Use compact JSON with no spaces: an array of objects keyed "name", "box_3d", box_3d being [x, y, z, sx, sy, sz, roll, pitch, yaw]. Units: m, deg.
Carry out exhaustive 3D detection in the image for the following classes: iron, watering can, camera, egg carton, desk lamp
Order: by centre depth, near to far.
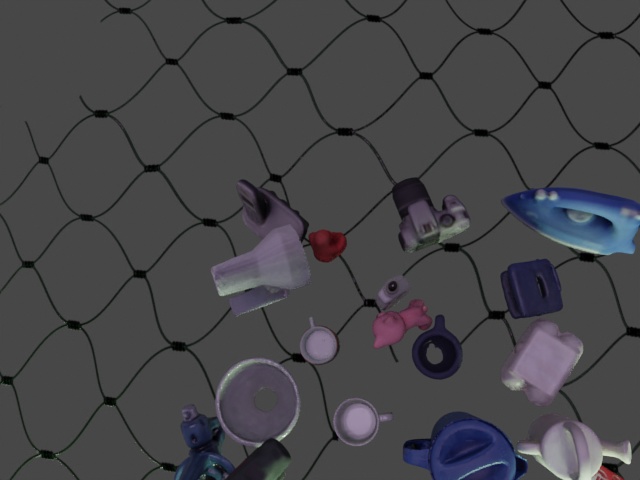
[{"name":"watering can","box_3d":[0.432,0.354,0.975,0.173,0.194,0.101,-23,77,3]},{"name":"egg carton","box_3d":[0.411,0.226,1.066,0.107,0.069,0.150,32,85,13]},{"name":"iron","box_3d":[0.479,-0.058,1.075,0.258,0.141,0.119,15,81,10]},{"name":"desk lamp","box_3d":[-0.110,0.065,1.096,0.203,0.214,0.118,-22,77,3]},{"name":"camera","box_3d":[0.209,-0.061,1.134,0.143,0.101,0.137,-22,77,3]}]

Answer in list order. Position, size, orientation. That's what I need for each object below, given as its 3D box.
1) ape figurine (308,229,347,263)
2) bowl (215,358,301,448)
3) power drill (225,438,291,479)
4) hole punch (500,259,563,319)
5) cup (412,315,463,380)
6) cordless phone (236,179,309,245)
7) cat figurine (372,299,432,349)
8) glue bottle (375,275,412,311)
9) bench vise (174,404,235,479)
[{"name":"ape figurine","box_3d":[0.011,0.004,1.153,0.077,0.092,0.076,28,84,12]},{"name":"bowl","box_3d":[-0.115,0.314,1.119,0.167,0.075,0.167,-1,79,8]},{"name":"power drill","box_3d":[-0.138,0.449,1.027,0.075,0.208,0.230,43,87,14]},{"name":"hole punch","box_3d":[0.404,0.089,1.083,0.101,0.091,0.108,-14,77,5]},{"name":"cup","box_3d":[0.220,0.202,1.084,0.091,0.095,0.118,4,80,9]},{"name":"cordless phone","box_3d":[-0.101,-0.049,1.131,0.147,0.185,0.094,35,86,13]},{"name":"cat figurine","box_3d":[0.151,0.158,1.091,0.128,0.118,0.067,-28,76,2]},{"name":"glue bottle","box_3d":[0.137,0.095,1.076,0.078,0.173,0.037,-43,76,-2]},{"name":"bench vise","box_3d":[-0.231,0.416,1.041,0.121,0.220,0.207,-37,76,0]}]
